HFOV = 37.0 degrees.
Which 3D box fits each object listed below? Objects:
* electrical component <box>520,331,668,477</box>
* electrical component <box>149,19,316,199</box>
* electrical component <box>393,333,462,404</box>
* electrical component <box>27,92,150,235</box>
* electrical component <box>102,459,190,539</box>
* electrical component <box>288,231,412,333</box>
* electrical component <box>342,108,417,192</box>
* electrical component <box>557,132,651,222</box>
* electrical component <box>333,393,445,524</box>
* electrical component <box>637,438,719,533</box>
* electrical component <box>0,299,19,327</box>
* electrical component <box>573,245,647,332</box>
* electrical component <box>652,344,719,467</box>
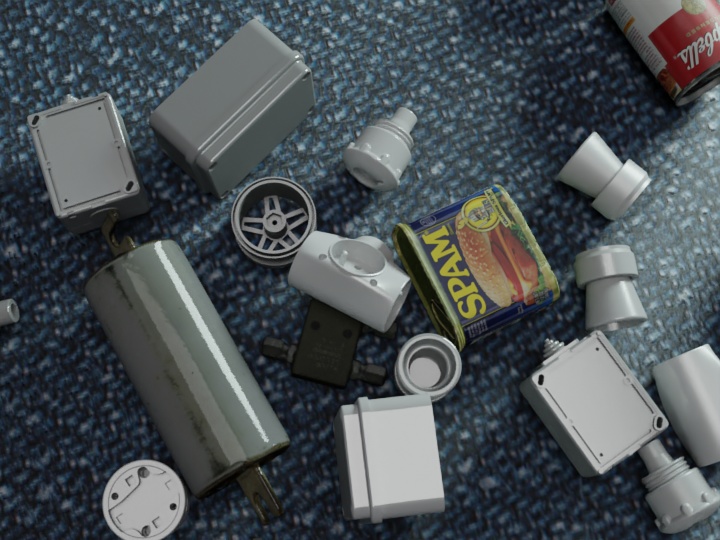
[{"bbox_3d":[0.157,0.090,0.754,0.062,0.061,0.096,-34,80,-8],"label":"electrical component"},{"bbox_3d":[-0.090,-0.115,0.788,0.057,0.078,0.113,42,79,11],"label":"electrical component"},{"bbox_3d":[0.046,0.071,0.759,0.045,0.055,0.045,0,77,-1],"label":"electrical component"},{"bbox_3d":[-0.198,-0.081,0.786,0.062,0.061,0.096,-19,78,-6],"label":"electrical component"},{"bbox_3d":[-0.144,0.159,0.738,0.055,0.047,0.055,0,77,-1],"label":"electrical component"},{"bbox_3d":[0.000,0.000,0.773,0.077,0.044,0.079,27,35,11],"label":"electrical component"},{"bbox_3d":[0.020,-0.093,0.803,0.048,0.048,0.062,31,72,6],"label":"electrical component"},{"bbox_3d":[0.182,-0.069,0.800,0.055,0.045,0.045,40,79,7],"label":"electrical component"},{"bbox_3d":[0.016,0.127,0.716,0.057,0.113,0.078,-6,77,-6],"label":"electrical component"},{"bbox_3d":[0.218,0.149,0.752,0.048,0.048,0.062,-27,72,-7],"label":"electrical component"},{"bbox_3d":[-0.275,0.036,0.763,0.062,0.043,0.043,-13,77,5],"label":"electrical component"},{"bbox_3d":[0.181,0.014,0.781,0.045,0.045,0.055,-7,77,-3],"label":"electrical component"},{"bbox_3d":[0.260,0.090,0.766,0.079,0.043,0.077,-21,78,-6],"label":"electrical component"}]
